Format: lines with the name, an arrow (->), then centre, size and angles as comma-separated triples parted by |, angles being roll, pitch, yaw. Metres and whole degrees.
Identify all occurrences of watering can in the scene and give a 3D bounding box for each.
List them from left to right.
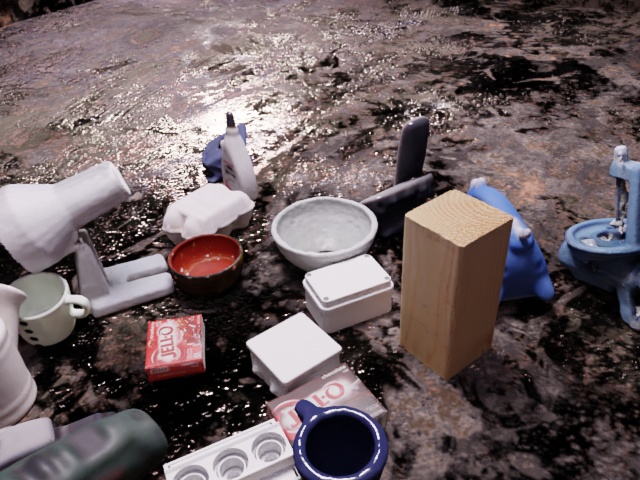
watering can -> -0.410, 0.123, 0.665 | 0.101, 0.194, 0.172 | -7, 35, -5

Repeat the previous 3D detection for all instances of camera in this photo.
camera -> -0.264, 0.234, 0.577 | 0.137, 0.101, 0.142 | -19, 38, -22

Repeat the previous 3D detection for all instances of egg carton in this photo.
egg carton -> -0.192, -0.040, 0.987 | 0.107, 0.069, 0.151 | 21, 42, 30

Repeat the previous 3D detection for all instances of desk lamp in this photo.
desk lamp -> -0.335, -0.001, 0.818 | 0.203, 0.214, 0.117 | -18, 38, -19

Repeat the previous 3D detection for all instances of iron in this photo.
iron -> 0.254, -0.018, 0.859 | 0.118, 0.141, 0.258 | -7, 35, -5

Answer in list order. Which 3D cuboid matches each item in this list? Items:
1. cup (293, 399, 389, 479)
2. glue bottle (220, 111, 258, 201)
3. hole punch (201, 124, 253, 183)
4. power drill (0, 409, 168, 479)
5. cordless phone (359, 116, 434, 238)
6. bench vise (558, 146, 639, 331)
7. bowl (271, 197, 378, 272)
cup -> 0.013, 0.223, 0.576 | 0.092, 0.095, 0.117 | -25, 41, -28
glue bottle -> -0.157, -0.156, 1.059 | 0.037, 0.173, 0.077 | -31, 44, -33
hole punch -> -0.191, -0.179, 1.165 | 0.101, 0.091, 0.108 | -6, 35, -4
power drill -> -0.213, 0.253, 0.453 | 0.075, 0.209, 0.230 | 21, 42, 30
cordless phone -> 0.125, -0.112, 0.964 | 0.148, 0.185, 0.093 | -27, 41, -29
bench vise -> 0.428, -0.005, 0.760 | 0.122, 0.220, 0.206 | -30, 43, -33
bowl -> 0.008, 0.003, 0.906 | 0.167, 0.075, 0.167 | -2, 35, 2
